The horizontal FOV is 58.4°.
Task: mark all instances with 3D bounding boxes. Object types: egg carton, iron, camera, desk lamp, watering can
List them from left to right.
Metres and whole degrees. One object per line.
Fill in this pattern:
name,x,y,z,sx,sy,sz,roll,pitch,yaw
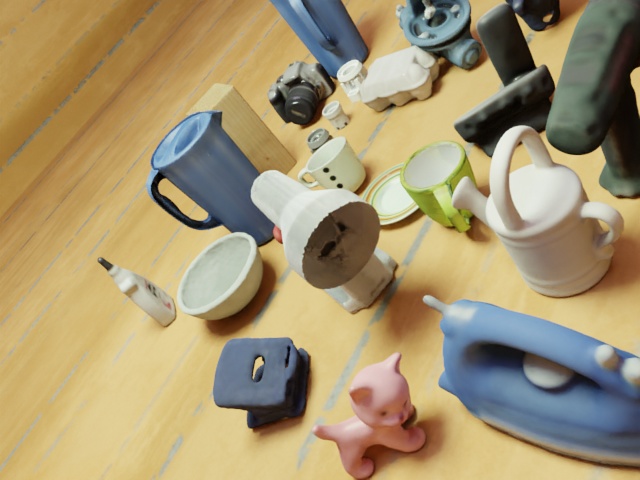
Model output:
camera,-0.054,-0.317,1.259,0.142,0.101,0.137,-20,40,29
desk lamp,0.007,0.003,0.755,0.118,0.214,0.202,-47,35,-6
egg carton,0.148,-0.302,1.071,0.149,0.070,0.107,-7,48,40
watering can,0.219,-0.033,0.601,0.172,0.195,0.101,-12,45,36
iron,0.211,0.110,0.503,0.257,0.142,0.119,9,59,49

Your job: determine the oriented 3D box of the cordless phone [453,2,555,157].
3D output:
cordless phone,0.237,-0.223,0.797,0.147,0.186,0.094,-34,36,12

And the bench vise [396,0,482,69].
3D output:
bench vise,0.174,-0.406,1.025,0.121,0.220,0.206,-51,35,-12

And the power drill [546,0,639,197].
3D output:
power drill,0.325,-0.160,0.621,0.075,0.209,0.230,8,59,48

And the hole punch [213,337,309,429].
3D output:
hole punch,-0.076,0.178,0.756,0.101,0.091,0.108,-24,39,25

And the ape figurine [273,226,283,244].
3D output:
ape figurine,-0.050,-0.036,0.961,0.077,0.092,0.076,-19,41,30

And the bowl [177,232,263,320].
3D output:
bowl,-0.154,0.073,0.962,0.167,0.075,0.167,-26,38,23

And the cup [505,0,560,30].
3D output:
cup,0.352,-0.387,0.939,0.091,0.095,0.118,-1,52,44

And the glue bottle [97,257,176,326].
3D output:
glue bottle,-0.334,0.086,1.038,0.037,0.174,0.078,-42,35,0

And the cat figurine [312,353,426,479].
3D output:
cat figurine,0.051,0.181,0.605,0.127,0.118,0.067,-35,35,11
